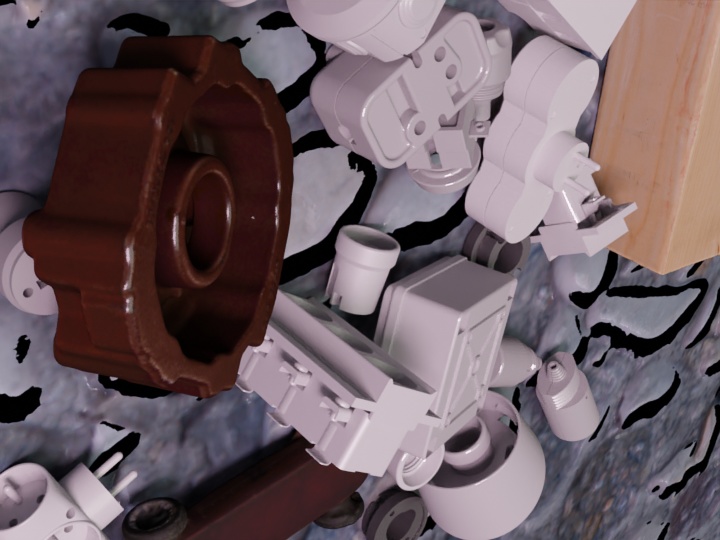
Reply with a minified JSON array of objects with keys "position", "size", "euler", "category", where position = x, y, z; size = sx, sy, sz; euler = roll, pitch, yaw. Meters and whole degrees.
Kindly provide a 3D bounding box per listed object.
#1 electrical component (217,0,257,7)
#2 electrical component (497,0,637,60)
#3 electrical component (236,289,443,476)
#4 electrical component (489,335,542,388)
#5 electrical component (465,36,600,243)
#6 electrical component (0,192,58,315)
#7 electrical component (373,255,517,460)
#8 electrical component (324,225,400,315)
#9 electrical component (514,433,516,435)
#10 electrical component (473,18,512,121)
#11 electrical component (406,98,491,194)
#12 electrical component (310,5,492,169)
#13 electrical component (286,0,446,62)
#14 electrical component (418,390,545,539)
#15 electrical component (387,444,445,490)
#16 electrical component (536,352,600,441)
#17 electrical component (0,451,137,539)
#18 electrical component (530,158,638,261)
[{"position":[-0.067,-0.162,0.523],"size":[0.045,0.045,0.055],"euler":[-50,137,-9],"category":"electrical component"},{"position":[0.108,-0.222,0.640],"size":[0.186,0.060,0.105],"euler":[29,92,-48],"category":"electrical component"},{"position":[-0.021,0.065,0.638],"size":[0.079,0.121,0.063],"euler":[21,100,-47],"category":"electrical component"},{"position":[0.112,0.070,0.826],"size":[0.078,0.040,0.040],"euler":[7,107,-45],"category":"electrical component"},{"position":[0.125,-0.076,0.709],"size":[0.052,0.074,0.138],"euler":[-21,138,-44],"category":"electrical component"},{"position":[-0.159,-0.008,0.516],"size":[0.045,0.055,0.045],"euler":[-22,126,-33],"category":"electrical component"},{"position":[0.053,0.056,0.726],"size":[0.109,0.056,0.108],"euler":[-25,131,-60],"category":"electrical component"},{"position":[0.000,0.000,0.682],"size":[0.040,0.040,0.046],"euler":[-2,119,-42],"category":"electrical component"},{"position":[0.112,0.161,0.878],"size":[0.044,0.044,0.065],"euler":[-41,139,-18],"category":"electrical component"},{"position":[0.074,-0.124,0.677],"size":[0.043,0.043,0.062],"euler":[-26,130,-30],"category":"electrical component"},{"position":[0.049,-0.081,0.671],"size":[0.055,0.066,0.048],"euler":[69,28,-50],"category":"electrical component"},{"position":[0.021,-0.111,0.622],"size":[0.095,0.059,0.053],"euler":[-45,136,-15],"category":"electrical component"},{"position":[0.004,-0.153,0.570],"size":[0.051,0.080,0.080],"euler":[19,99,-53],"category":"electrical component"},{"position":[0.084,0.140,0.798],"size":[0.099,0.099,0.064],"euler":[-43,129,-16],"category":"electrical component"},{"position":[0.026,0.123,0.764],"size":[0.045,0.055,0.045],"euler":[-22,126,-33],"category":"electrical component"},{"position":[0.170,0.103,0.896],"size":[0.043,0.043,0.081],"euler":[-44,136,-15],"category":"electrical component"},{"position":[-0.160,0.135,0.605],"size":[0.079,0.044,0.077],"euler":[-42,135,-18],"category":"electrical component"},{"position":[0.152,-0.045,0.774],"size":[0.042,0.081,0.063],"euler":[-32,103,-28],"category":"electrical component"}]
